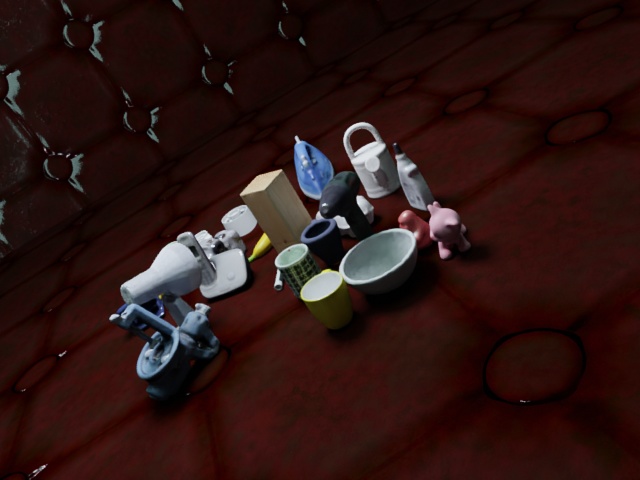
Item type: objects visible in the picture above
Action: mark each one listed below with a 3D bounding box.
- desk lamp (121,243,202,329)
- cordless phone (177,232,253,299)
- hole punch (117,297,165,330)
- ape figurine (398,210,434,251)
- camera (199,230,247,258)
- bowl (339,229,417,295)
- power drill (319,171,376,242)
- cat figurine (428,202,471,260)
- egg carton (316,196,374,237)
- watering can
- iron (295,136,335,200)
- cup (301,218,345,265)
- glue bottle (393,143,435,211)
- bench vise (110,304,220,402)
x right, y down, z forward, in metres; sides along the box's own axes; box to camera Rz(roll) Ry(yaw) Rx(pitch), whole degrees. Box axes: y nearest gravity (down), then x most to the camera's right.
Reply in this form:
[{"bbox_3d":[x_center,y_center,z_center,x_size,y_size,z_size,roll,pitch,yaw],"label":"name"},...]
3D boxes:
[{"bbox_3d":[-0.346,0.143,1.327,0.117,0.214,0.203,-3,37,45],"label":"desk lamp"},{"bbox_3d":[-0.268,0.049,1.446,0.147,0.185,0.094,-22,27,18],"label":"cordless phone"},{"bbox_3d":[-0.486,0.181,1.550,0.108,0.091,0.101,-33,26,-4],"label":"hole punch"},{"bbox_3d":[0.192,-0.022,1.188,0.076,0.092,0.077,-25,26,11],"label":"ape figurine"},{"bbox_3d":[-0.303,0.037,1.603,0.136,0.101,0.143,-10,33,37],"label":"camera"},{"bbox_3d":[0.127,0.055,1.140,0.167,0.075,0.167,-24,26,13],"label":"bowl"},{"bbox_3d":[0.070,-0.044,1.223,0.075,0.209,0.229,-21,27,20],"label":"power drill"},{"bbox_3d":[0.244,-0.031,1.119,0.067,0.118,0.127,-24,26,14],"label":"cat figurine"},{"bbox_3d":[0.062,-0.060,1.423,0.107,0.069,0.149,-44,29,-26],"label":"egg carton"},{"bbox_3d":[0.134,-0.211,1.473,0.101,0.194,0.172,-36,26,-10],"label":"watering can"},{"bbox_3d":[-0.031,-0.226,1.738,0.118,0.142,0.258,-28,26,6],"label":"iron"},{"bbox_3d":[0.012,0.005,1.330,0.091,0.095,0.117,-30,26,1],"label":"cup"},{"bbox_3d":[0.206,-0.147,1.305,0.037,0.173,0.078,-37,26,-12],"label":"glue bottle"},{"bbox_3d":[-0.330,0.198,1.204,0.121,0.220,0.207,-13,31,33],"label":"bench vise"}]
